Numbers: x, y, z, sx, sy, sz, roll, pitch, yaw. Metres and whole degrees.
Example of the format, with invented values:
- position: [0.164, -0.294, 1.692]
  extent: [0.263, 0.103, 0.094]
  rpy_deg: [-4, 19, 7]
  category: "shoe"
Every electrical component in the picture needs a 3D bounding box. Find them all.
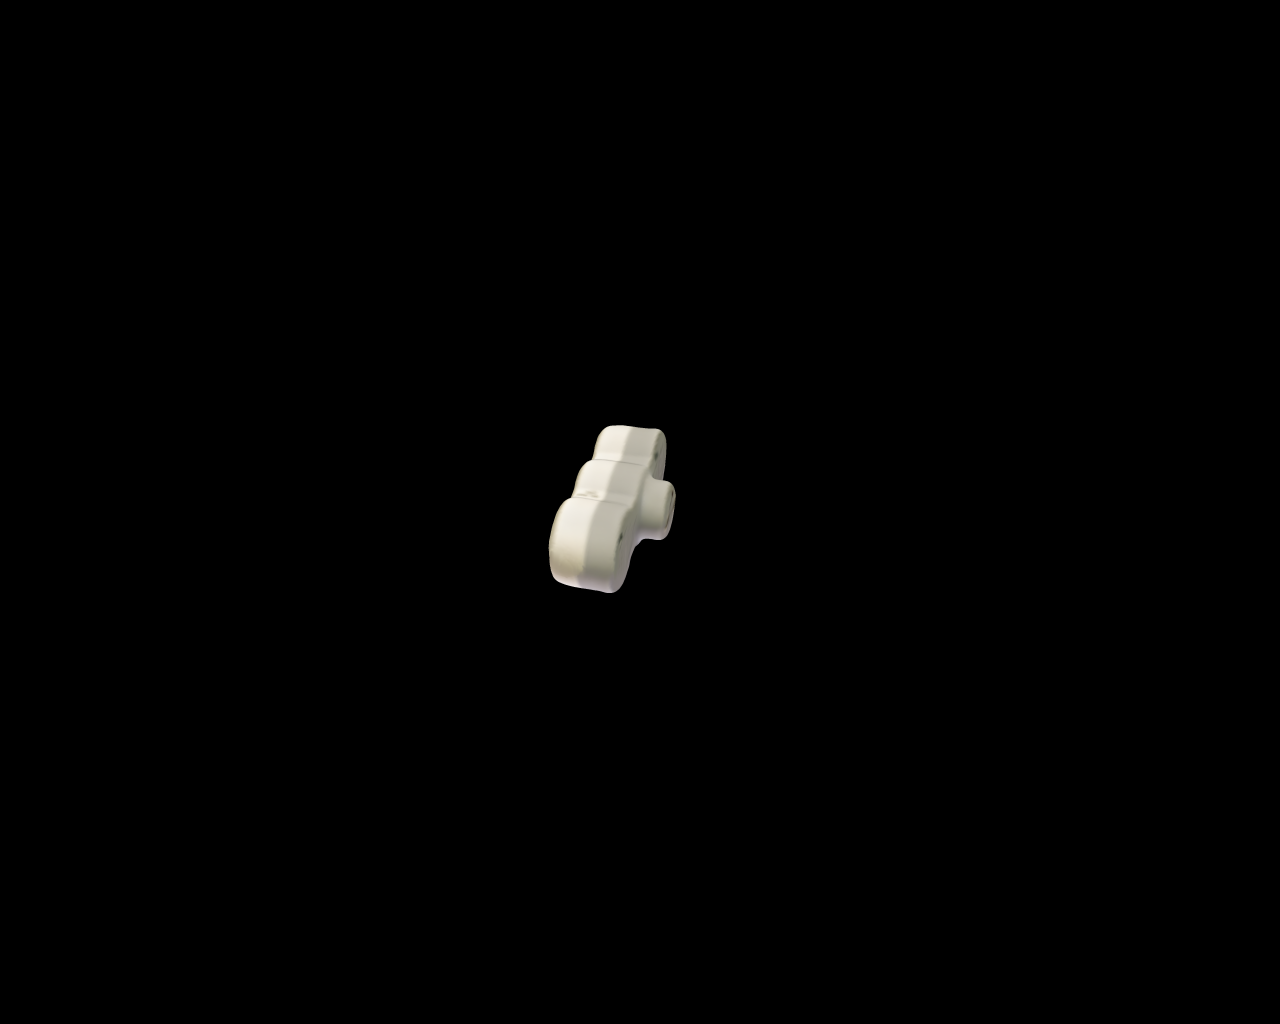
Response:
- position: [0.001, -0.003, 0.650]
  extent: [0.074, 0.052, 0.138]
  rpy_deg: [8, 36, 11]
  category: "electrical component"
